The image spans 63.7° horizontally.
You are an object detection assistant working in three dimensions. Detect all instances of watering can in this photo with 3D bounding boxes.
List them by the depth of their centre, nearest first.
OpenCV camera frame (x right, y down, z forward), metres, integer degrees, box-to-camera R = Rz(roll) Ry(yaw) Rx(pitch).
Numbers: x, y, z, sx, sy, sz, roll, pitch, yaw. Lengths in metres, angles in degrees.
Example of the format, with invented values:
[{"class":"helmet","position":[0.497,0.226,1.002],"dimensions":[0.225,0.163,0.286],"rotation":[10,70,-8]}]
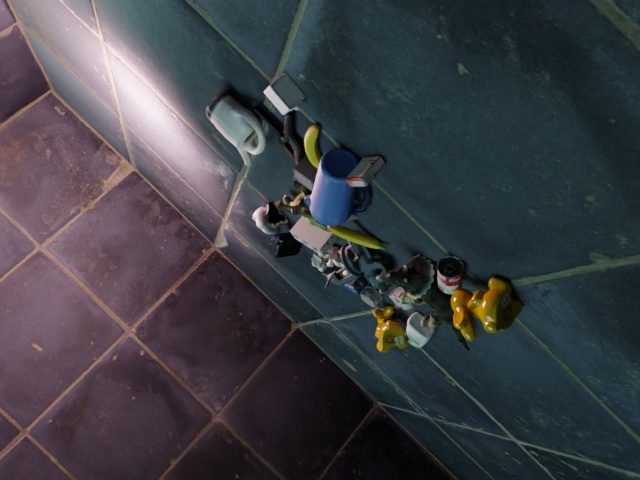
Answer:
[{"class":"watering can","position":[-0.273,-0.357,1.679],"dimensions":[0.224,0.105,0.344],"rotation":[46,161,-3]}]

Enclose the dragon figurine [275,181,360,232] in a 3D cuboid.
[{"class":"dragon figurine","position":[0.005,-0.088,1.746],"dimensions":[0.414,0.123,0.239],"rotation":[25,172,35]}]

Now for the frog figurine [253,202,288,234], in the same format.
[{"class":"frog figurine","position":[-0.221,-0.076,2.155],"dimensions":[0.136,0.125,0.157],"rotation":[29,154,-20]}]
